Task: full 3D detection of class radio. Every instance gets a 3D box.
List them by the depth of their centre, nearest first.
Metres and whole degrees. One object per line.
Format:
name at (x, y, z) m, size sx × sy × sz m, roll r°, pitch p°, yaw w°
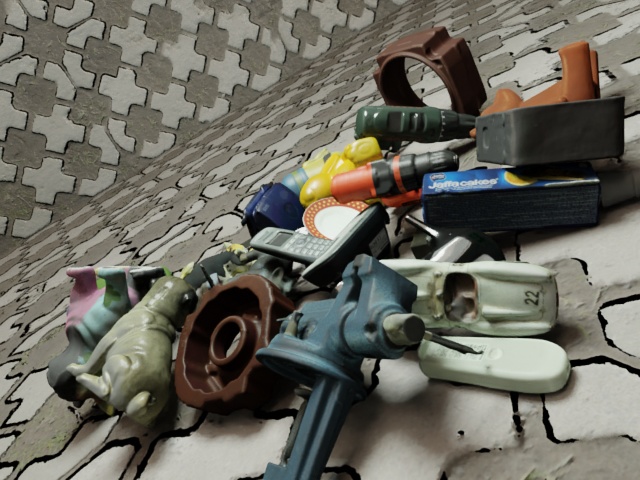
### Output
radio at (0.288, -0.139, 0.708) m, size 0.131 × 0.073 × 0.229 m, roll -4°, pitch 8°, yaw 7°

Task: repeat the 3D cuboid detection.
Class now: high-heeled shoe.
high-heeled shoe at (0.103, 0.079, 0.641) m, size 0.145 × 0.086 × 0.248 m, roll 38°, pitch 90°, yaw 26°

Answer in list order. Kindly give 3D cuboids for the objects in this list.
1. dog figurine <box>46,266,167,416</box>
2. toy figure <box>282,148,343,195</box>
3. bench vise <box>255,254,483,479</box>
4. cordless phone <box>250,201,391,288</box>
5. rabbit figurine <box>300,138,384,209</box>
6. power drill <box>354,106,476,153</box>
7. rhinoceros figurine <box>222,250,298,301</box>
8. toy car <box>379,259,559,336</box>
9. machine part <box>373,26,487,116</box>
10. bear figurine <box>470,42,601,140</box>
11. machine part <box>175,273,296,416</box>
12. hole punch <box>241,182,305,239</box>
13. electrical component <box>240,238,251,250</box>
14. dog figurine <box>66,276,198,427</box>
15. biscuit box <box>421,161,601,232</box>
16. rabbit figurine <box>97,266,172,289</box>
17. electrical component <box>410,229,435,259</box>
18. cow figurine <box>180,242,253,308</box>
dog figurine at (-0.319, 0.147, 0.817) m, size 0.109 × 0.219 × 0.191 m, roll 3°, pitch -1°, yaw 24°
toy figure at (-0.013, -0.117, 1.105) m, size 0.180 × 0.082 × 0.089 m, roll -27°, pitch 35°, yaw -7°
bench vise at (0.009, 0.140, 0.513) m, size 0.224 × 0.128 × 0.240 m, roll -6°, pitch 54°, yaw 50°
cordless phone at (-0.001, -0.003, 0.794) m, size 0.184 × 0.088 × 0.146 m, roll 15°, pitch 47°, yaw 35°
rabbit figurine at (0.041, -0.113, 0.986) m, size 0.173 × 0.121 × 0.162 m, roll -27°, pitch 20°, yaw 6°
power drill at (0.166, -0.209, 1.031) m, size 0.232 × 0.086 × 0.207 m, roll 0°, pitch 10°, yaw -15°
rhinoceros figurine at (-0.083, 0.075, 0.818) m, size 0.112 × 0.073 × 0.190 m, roll -14°, pitch 26°, yaw 14°
toy car at (0.137, 0.057, 0.555) m, size 0.202 × 0.073 × 0.056 m, roll 0°, pitch 3°, yaw 30°
machine part at (0.215, -0.307, 1.076) m, size 0.087 × 0.201 × 0.201 m, roll -45°, pitch 28°, yaw -23°
bear figurine at (0.347, -0.229, 0.880) m, size 0.196 × 0.131 × 0.120 m, roll -3°, pitch 5°, yaw 39°
machine part at (-0.105, 0.130, 0.670) m, size 0.179 × 0.056 × 0.179 m, roll -23°, pitch 49°, yaw 29°
hole punch at (-0.072, -0.038, 0.977) m, size 0.092 × 0.115 × 0.142 m, roll -5°, pitch 33°, yaw 27°
electrical component at (-0.133, 0.014, 1.046) m, size 0.063 × 0.021 × 0.094 m, roll -31°, pitch 24°, yaw -3°
dog figurine at (-0.218, 0.134, 0.719) m, size 0.173 × 0.121 × 0.190 m, roll 16°, pitch 62°, yaw 41°
biscuit box at (0.228, -0.051, 0.663) m, size 0.203 × 0.062 × 0.059 m, roll -3°, pitch 31°, yaw 16°
rabbit figurine at (-0.321, 0.128, 0.956) m, size 0.170 × 0.121 × 0.159 m, roll 17°, pitch 41°, yaw 35°
electrical component at (0.164, -0.012, 0.739) m, size 0.078 × 0.045 × 0.102 m, roll -8°, pitch 31°, yaw 36°
cow figurine at (-0.171, 0.054, 0.910) m, size 0.167 × 0.098 × 0.068 m, roll -45°, pitch 28°, yaw -22°
